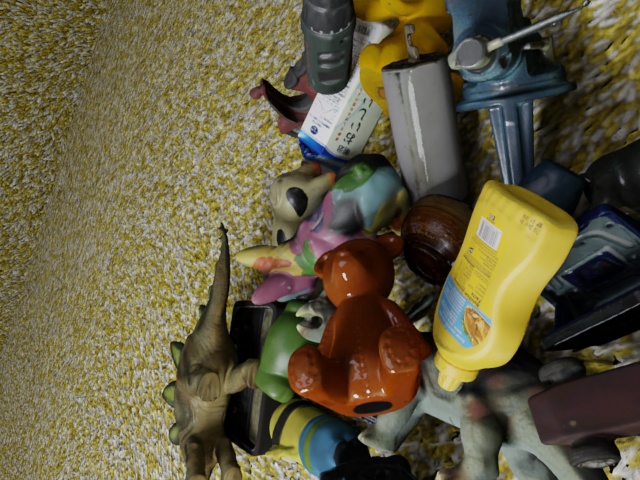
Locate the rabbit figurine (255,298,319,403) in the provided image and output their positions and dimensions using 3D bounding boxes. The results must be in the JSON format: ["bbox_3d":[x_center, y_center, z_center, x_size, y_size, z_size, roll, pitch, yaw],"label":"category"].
[{"bbox_3d":[0.022,0.156,0.732,0.170,0.121,0.159,19,93,31],"label":"rabbit figurine"}]

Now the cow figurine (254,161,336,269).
[{"bbox_3d":[-0.037,-0.010,0.808,0.086,0.127,0.194,46,147,48],"label":"cow figurine"}]

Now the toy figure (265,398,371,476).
[{"bbox_3d":[-0.002,0.271,0.734,0.180,0.082,0.089,-12,54,56],"label":"toy figure"}]

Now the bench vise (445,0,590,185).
[{"bbox_3d":[0.192,-0.133,0.539,0.129,0.223,0.240,-6,104,22],"label":"bench vise"}]

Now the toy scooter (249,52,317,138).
[{"bbox_3d":[-0.032,-0.242,0.861,0.184,0.135,0.075,-40,51,35],"label":"toy scooter"}]

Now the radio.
[{"bbox_3d":[-0.094,0.211,0.862,0.131,0.073,0.229,0,80,51],"label":"radio"}]

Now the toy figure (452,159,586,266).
[{"bbox_3d":[0.187,-0.004,0.517,0.154,0.064,0.058,-60,2,26],"label":"toy figure"}]

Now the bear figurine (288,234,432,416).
[{"bbox_3d":[0.039,0.064,0.526,0.120,0.131,0.196,-12,57,14],"label":"bear figurine"}]

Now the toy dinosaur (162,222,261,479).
[{"bbox_3d":[-0.175,0.205,0.829,0.199,0.105,0.471,7,83,55],"label":"toy dinosaur"}]

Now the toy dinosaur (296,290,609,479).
[{"bbox_3d":[0.155,0.156,0.550,0.405,0.131,0.192,15,75,39],"label":"toy dinosaur"}]

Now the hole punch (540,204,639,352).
[{"bbox_3d":[0.245,0.038,0.467,0.142,0.115,0.092,-46,48,37],"label":"hole punch"}]

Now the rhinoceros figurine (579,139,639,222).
[{"bbox_3d":[0.318,-0.079,0.454,0.190,0.073,0.112,-41,41,39],"label":"rhinoceros figurine"}]

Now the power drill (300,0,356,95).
[{"bbox_3d":[0.006,-0.315,0.677,0.231,0.086,0.207,84,174,-63],"label":"power drill"}]

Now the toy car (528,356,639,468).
[{"bbox_3d":[0.273,0.121,0.427,0.202,0.053,0.089,-25,49,21],"label":"toy car"}]

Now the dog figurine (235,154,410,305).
[{"bbox_3d":[-0.001,-0.002,0.688,0.191,0.219,0.108,81,163,-57],"label":"dog figurine"}]

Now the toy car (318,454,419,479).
[{"bbox_3d":[0.069,0.300,0.574,0.162,0.109,0.103,174,91,-67],"label":"toy car"}]

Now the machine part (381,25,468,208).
[{"bbox_3d":[0.123,-0.124,0.626,0.079,0.079,0.243,14,127,51],"label":"machine part"}]

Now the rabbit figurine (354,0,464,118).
[{"bbox_3d":[0.116,-0.264,0.699,0.173,0.162,0.122,-61,26,-8],"label":"rabbit figurine"}]
